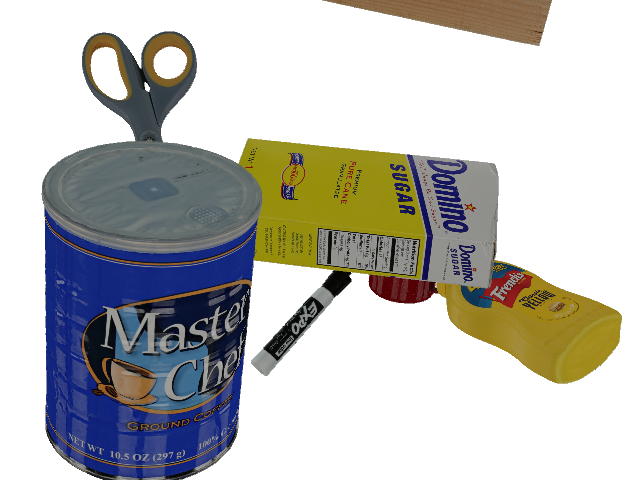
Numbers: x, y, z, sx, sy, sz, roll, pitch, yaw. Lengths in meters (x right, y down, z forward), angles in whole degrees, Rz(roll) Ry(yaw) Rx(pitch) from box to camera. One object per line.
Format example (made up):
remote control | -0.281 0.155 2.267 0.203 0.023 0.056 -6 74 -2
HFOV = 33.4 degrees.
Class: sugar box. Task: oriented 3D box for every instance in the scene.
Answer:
sugar box | 0.029 -0.021 0.712 0.176 0.048 0.093 4 39 7

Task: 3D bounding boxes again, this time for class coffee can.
coffee can | -0.086 0.035 0.535 0.102 0.140 0.103 6 29 -3

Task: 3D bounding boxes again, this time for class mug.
mug | 0.112 0.027 1.281 0.117 0.081 0.093 19 27 28

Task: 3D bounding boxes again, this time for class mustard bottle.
mustard bottle | 0.176 0.062 0.998 0.096 0.058 0.192 -27 37 -32

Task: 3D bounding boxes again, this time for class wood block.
wood block | 0.075 -0.225 0.791 0.206 0.090 0.091 14 -29 7

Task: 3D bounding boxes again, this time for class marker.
marker | -0.015 0.069 0.942 0.020 0.121 0.020 38 -17 14

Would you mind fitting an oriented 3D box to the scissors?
scissors | -0.113 -0.085 0.802 0.096 0.202 0.016 -25 -23 -16
